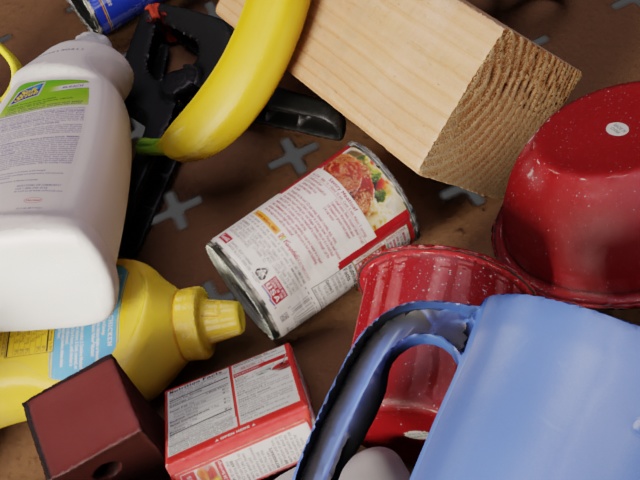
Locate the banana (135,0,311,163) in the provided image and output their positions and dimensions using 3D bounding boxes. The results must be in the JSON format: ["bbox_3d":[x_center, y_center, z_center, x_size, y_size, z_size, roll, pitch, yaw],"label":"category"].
[{"bbox_3d":[-0.045,-0.119,0.625,0.070,0.037,0.198,37,104,20],"label":"banana"}]

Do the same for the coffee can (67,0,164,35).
[{"bbox_3d":[-0.132,-0.228,0.791,0.140,0.103,0.103,-34,51,-10],"label":"coffee can"}]

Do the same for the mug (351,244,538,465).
[{"bbox_3d":[0.067,0.064,0.523,0.117,0.093,0.081,21,60,-12],"label":"mug"}]

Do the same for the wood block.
[{"bbox_3d":[0.040,-0.121,0.644,0.206,0.090,0.090,43,110,37],"label":"wood block"}]

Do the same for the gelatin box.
[{"bbox_3d":[-0.039,0.091,0.537,0.073,0.030,0.089,-23,17,-2],"label":"gelatin box"}]

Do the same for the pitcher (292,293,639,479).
[{"bbox_3d":[0.063,0.147,0.401,0.149,0.144,0.242,9,67,57],"label":"pitcher"}]

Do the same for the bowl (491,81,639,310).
[{"bbox_3d":[0.162,-0.036,0.554,0.162,0.055,0.162,-17,32,11],"label":"bowl"}]

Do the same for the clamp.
[{"bbox_3d":[-0.075,-0.097,0.711,0.164,0.036,0.210,-23,48,8],"label":"clamp"}]

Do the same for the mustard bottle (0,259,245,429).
[{"bbox_3d":[-0.136,0.056,0.599,0.192,0.058,0.096,-9,46,10],"label":"mustard bottle"}]

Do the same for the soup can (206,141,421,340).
[{"bbox_3d":[-0.004,0.001,0.597,0.102,0.068,0.069,-35,52,-11],"label":"soup can"}]

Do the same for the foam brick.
[{"bbox_3d":[-0.106,0.106,0.540,0.053,0.078,0.051,-29,52,-5],"label":"foam brick"}]

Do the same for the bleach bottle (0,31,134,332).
[{"bbox_3d":[-0.152,-0.054,0.637,0.102,0.068,0.250,-5,38,6],"label":"bleach bottle"}]
